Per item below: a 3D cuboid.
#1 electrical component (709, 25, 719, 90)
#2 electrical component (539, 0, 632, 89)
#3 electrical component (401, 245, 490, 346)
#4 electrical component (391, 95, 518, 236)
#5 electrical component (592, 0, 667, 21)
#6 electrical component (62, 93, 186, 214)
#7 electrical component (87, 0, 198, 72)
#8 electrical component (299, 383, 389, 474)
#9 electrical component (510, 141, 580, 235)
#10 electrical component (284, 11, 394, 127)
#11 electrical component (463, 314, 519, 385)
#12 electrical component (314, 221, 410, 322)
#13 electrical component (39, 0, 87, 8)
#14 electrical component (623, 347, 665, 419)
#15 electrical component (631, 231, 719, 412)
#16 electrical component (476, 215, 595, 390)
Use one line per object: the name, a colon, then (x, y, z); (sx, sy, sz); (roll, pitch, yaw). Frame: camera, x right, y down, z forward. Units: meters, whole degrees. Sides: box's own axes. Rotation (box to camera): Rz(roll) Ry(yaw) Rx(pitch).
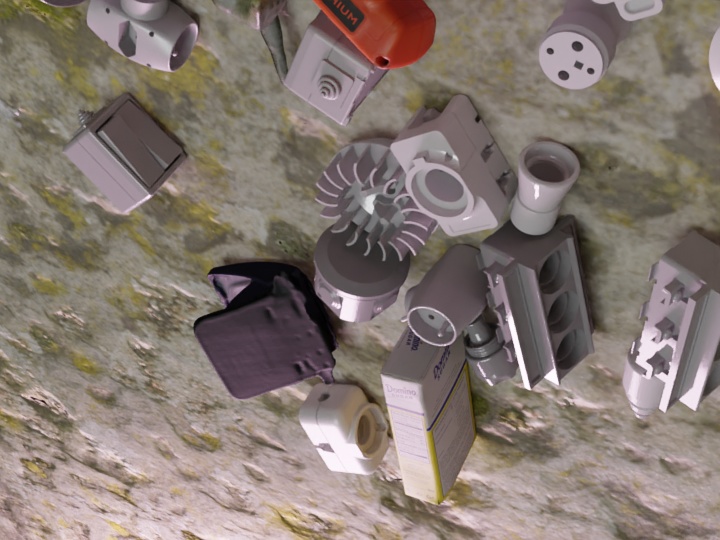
electrical component: (0.246, -0.130, 0.617); (0.080, 0.051, 0.080); (20, 140, 18)
electrical component: (0.141, -0.145, 0.673); (0.045, 0.055, 0.045); (20, 139, 18)
electrical component: (0.064, 0.025, 0.891); (0.044, 0.077, 0.079); (47, 141, -15)
electrical component: (0.070, -0.074, 0.799); (0.050, 0.055, 0.089); (-11, 123, 42)
electrical component: (0.155, -0.191, 0.612); (0.058, 0.057, 0.078); (-9, 125, 41)
electrical component: (-0.212, -0.110, 0.958); (0.096, 0.061, 0.061); (48, 140, -17)
electrical component: (-0.169, -0.205, 0.841); (0.077, 0.043, 0.079); (29, 142, 7)
electrical component: (-0.012, 0.164, 1.112); (0.059, 0.053, 0.095); (-1, 130, 37)
electrical component: (0.132, -0.057, 0.786); (0.044, 0.044, 0.065); (24, 146, 12)
electrical component: (-0.011, -0.151, 0.742); (0.061, 0.096, 0.061); (35, 142, 1)
electrical component: (0.110, 0.065, 0.928); (0.043, 0.043, 0.062); (-7, 125, 40)
electrical component: (0.000, 0.000, 0.910); (0.080, 0.080, 0.051); (26, 147, 10)
electrical component: (-0.234, -0.253, 0.790); (0.060, 0.108, 0.108); (21, 140, 26)
electrical component: (0.233, 0.092, 0.870); (0.040, 0.040, 0.078); (17, 139, 20)
electrical component: (0.244, 0.036, 0.783); (0.063, 0.079, 0.121); (38, 148, 32)
electrical component: (0.138, 0.022, 0.844); (0.063, 0.079, 0.121); (29, 148, 44)
